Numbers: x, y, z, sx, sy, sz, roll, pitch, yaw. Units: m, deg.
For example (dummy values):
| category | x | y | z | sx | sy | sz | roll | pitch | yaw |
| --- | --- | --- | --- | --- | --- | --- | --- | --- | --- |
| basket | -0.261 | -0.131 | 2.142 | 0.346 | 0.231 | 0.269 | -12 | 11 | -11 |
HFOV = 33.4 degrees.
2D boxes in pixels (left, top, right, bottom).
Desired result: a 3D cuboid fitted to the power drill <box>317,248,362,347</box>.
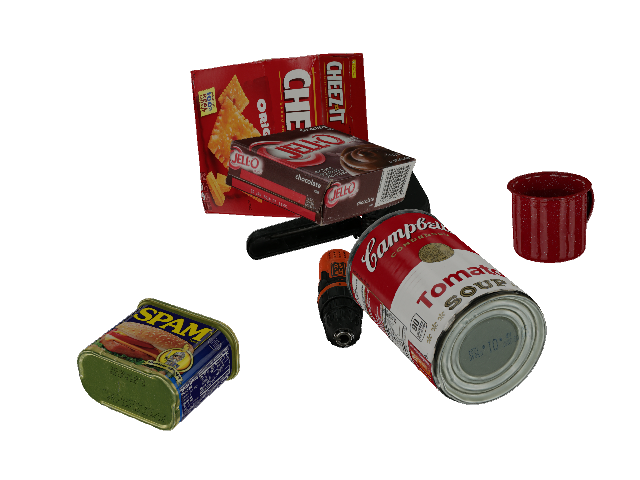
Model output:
| category | x | y | z | sx | sy | sz | roll | pitch | yaw |
| --- | --- | --- | --- | --- | --- | --- | --- | --- | --- |
| power drill | 0.089 | 0.062 | 1.224 | 0.187 | 0.057 | 0.184 | -1 | 28 | -1 |

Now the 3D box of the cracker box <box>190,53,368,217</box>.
| category | x | y | z | sx | sy | sz | roll | pitch | yaw |
| --- | --- | --- | --- | --- | --- | --- | --- | --- | --- |
| cracker box | -0.046 | -0.108 | 1.130 | 0.071 | 0.164 | 0.214 | -10 | 9 | -41 |

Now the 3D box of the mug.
| category | x | y | z | sx | sy | sz | roll | pitch | yaw |
| --- | --- | --- | --- | --- | --- | --- | --- | --- | --- |
| mug | 0.269 | -0.029 | 1.218 | 0.117 | 0.081 | 0.093 | -21 | 26 | -34 |

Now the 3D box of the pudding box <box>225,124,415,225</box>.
| category | x | y | z | sx | sy | sz | roll | pitch | yaw |
| --- | --- | --- | --- | --- | --- | --- | --- | --- | --- |
| pudding box | 0.001 | -0.050 | 0.774 | 0.090 | 0.039 | 0.113 | 25 | 23 | 30 |

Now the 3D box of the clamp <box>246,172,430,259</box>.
| category | x | y | z | sx | sy | sz | roll | pitch | yaw |
| --- | --- | --- | --- | --- | --- | --- | --- | --- | --- |
| clamp | 0.052 | -0.014 | 0.962 | 0.165 | 0.036 | 0.209 | 20 | 34 | 20 |

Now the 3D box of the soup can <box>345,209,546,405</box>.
| category | x | y | z | sx | sy | sz | roll | pitch | yaw |
| --- | --- | --- | --- | --- | --- | --- | --- | --- | --- |
| soup can | 0.065 | 0.034 | 0.577 | 0.068 | 0.068 | 0.102 | 0 | 25 | -27 |

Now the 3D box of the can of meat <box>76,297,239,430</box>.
| category | x | y | z | sx | sy | sz | roll | pitch | yaw |
| --- | --- | --- | --- | --- | --- | --- | --- | --- | --- |
| can of meat | -0.130 | 0.098 | 0.851 | 0.102 | 0.057 | 0.083 | 16 | 33 | 25 |
